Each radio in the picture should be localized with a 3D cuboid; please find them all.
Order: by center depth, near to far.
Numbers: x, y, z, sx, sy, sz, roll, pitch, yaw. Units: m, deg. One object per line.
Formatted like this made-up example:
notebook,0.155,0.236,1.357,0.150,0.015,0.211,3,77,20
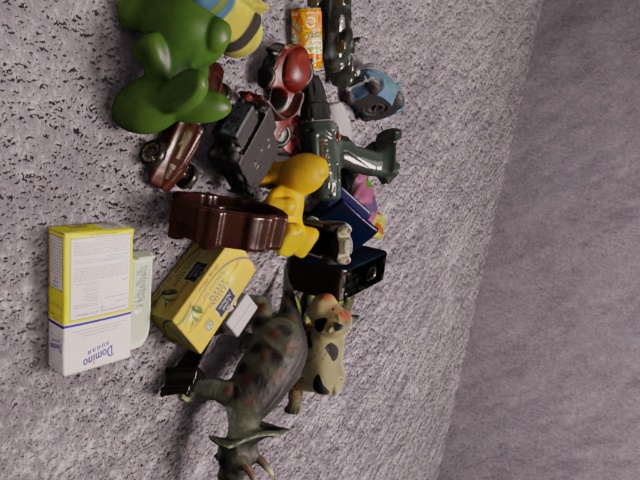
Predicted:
radio,0.045,0.062,1.160,0.229,0.131,0.073,-19,119,-57

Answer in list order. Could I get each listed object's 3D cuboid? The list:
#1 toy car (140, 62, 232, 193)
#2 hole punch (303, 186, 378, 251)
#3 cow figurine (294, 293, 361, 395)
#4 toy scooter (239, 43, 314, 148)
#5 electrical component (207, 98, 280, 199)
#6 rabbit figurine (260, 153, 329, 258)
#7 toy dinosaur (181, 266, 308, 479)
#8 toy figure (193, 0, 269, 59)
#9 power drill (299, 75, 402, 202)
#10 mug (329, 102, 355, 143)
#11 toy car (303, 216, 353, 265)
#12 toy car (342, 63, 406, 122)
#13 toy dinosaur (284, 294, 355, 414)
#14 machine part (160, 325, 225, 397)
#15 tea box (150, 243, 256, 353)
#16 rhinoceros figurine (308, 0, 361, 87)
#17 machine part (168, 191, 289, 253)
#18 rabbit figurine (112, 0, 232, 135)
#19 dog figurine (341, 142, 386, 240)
toy car,-0.183,-0.163,0.757,0.089,0.053,0.202,44,61,-61
hole punch,0.043,-0.031,1.085,0.142,0.092,0.116,38,102,-25
cow figurine,0.010,0.194,0.998,0.085,0.127,0.194,-15,105,-51
toy scooter,-0.078,-0.249,0.890,0.135,0.075,0.183,13,94,-60
electrical component,-0.114,-0.144,0.816,0.134,0.058,0.115,73,35,-64
rabbit figurine,-0.053,-0.073,0.913,0.122,0.163,0.173,9,115,-60
toy dinosaur,-0.091,0.216,0.920,0.405,0.192,0.131,-62,149,-24
toy figure,-0.144,-0.320,0.737,0.089,0.082,0.180,-62,158,4
power drill,0.056,-0.186,1.011,0.207,0.086,0.232,0,91,-38
mug,0.033,-0.226,1.087,0.109,0.081,0.107,-34,121,-45
toy car,-0.002,-0.003,0.995,0.056,0.202,0.073,-5,101,-34
toy car,0.114,-0.334,1.185,0.161,0.109,0.103,20,59,-50
toy dinosaur,-0.015,0.209,1.146,0.471,0.105,0.198,-36,128,-56
machine part,-0.198,0.186,0.849,0.039,0.084,0.139,49,44,-24
tea box,-0.181,0.075,0.832,0.169,0.068,0.098,-61,146,-30
rhinoceros figurine,0.032,-0.392,1.040,0.112,0.073,0.190,-53,142,-55
machine part,-0.132,-0.027,0.770,0.179,0.180,0.056,-8,112,-60
rabbit figurine,-0.182,-0.201,0.668,0.170,0.159,0.121,-62,161,2
dog figurine,0.087,-0.110,1.205,0.191,0.109,0.219,0,98,-60
